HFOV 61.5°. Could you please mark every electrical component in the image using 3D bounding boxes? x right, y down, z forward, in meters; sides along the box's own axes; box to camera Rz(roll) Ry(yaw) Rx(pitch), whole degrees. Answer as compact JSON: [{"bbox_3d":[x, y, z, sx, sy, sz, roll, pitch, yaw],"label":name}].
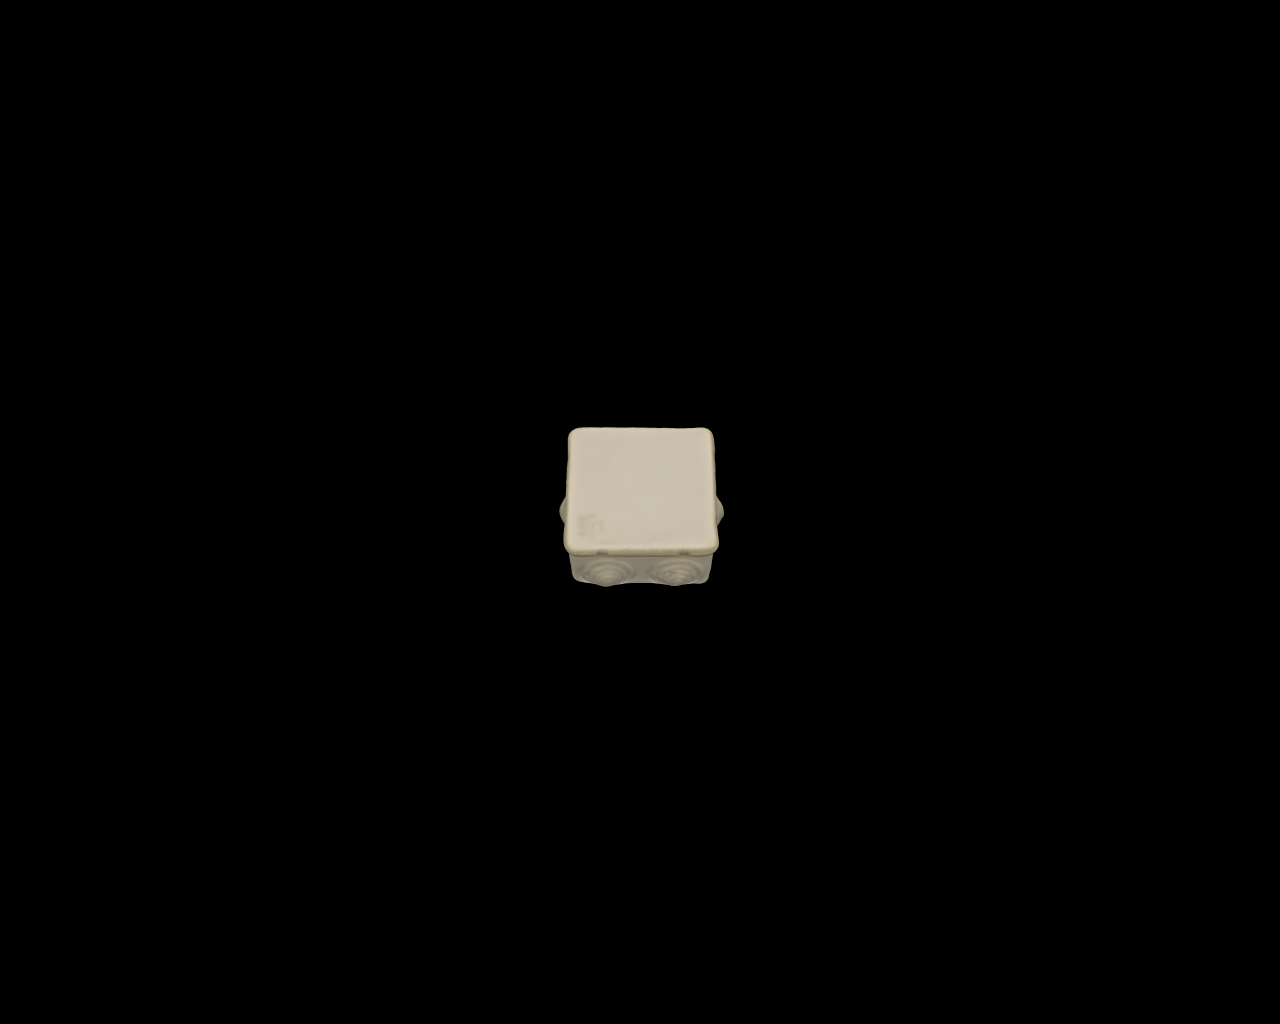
[{"bbox_3d":[0.001,-0.003,0.650,0.100,0.100,0.048,0,-32,0],"label":"electrical component"}]
